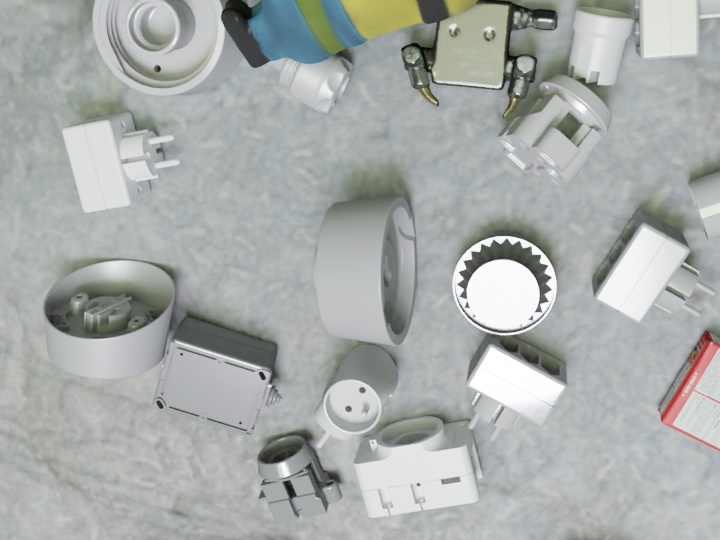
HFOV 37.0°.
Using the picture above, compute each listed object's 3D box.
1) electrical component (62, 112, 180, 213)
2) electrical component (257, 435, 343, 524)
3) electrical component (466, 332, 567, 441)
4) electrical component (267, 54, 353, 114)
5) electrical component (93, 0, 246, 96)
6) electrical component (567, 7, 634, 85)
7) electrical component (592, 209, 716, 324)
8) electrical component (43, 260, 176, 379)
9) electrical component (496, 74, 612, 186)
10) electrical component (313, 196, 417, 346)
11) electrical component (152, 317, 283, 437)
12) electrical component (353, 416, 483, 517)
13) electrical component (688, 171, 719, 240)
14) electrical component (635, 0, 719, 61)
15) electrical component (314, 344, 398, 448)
[{"bbox_3d":[-0.174,-0.085,0.816,0.077,0.047,0.065,-9,104,13],"label":"electrical component"},{"bbox_3d":[-0.054,0.168,0.870,0.066,0.048,0.055,-15,110,14],"label":"electrical component"},{"bbox_3d":[0.110,0.095,0.817,0.066,0.047,0.076,28,108,1],"label":"electrical component"},{"bbox_3d":[-0.040,-0.144,0.777,0.062,0.043,0.043,28,109,3],"label":"electrical component"},{"bbox_3d":[-0.140,-0.177,0.776,0.108,0.060,0.108,3,106,10],"label":"electrical component"},{"bbox_3d":[0.164,-0.154,0.740,0.040,0.040,0.046,11,113,7],"label":"electrical component"},{"bbox_3d":[0.217,0.006,0.772,0.077,0.047,0.065,30,109,1],"label":"electrical component"},{"bbox_3d":[-0.194,0.039,0.832,0.099,0.099,0.064,11,114,7],"label":"electrical component"},{"bbox_3d":[0.136,-0.097,0.745,0.058,0.078,0.057,40,86,-11],"label":"electrical component"},{"bbox_3d":[0.000,0.000,0.781,0.060,0.108,0.108,1,106,16],"label":"electrical component"},{"bbox_3d":[-0.106,0.084,0.849,0.096,0.061,0.061,18,109,-4],"label":"electrical component"},{"bbox_3d":[0.045,0.152,0.843,0.089,0.050,0.055,-12,104,13],"label":"electrical component"},{"bbox_3d":[0.275,-0.054,0.746,0.081,0.043,0.043,-20,102,15],"label":"electrical component"},{"bbox_3d":[0.223,-0.186,0.715,0.076,0.047,0.083,-2,106,11],"label":"electrical component"},{"bbox_3d":[-0.009,0.103,0.825,0.043,0.077,0.079,35,109,-1],"label":"electrical component"}]
